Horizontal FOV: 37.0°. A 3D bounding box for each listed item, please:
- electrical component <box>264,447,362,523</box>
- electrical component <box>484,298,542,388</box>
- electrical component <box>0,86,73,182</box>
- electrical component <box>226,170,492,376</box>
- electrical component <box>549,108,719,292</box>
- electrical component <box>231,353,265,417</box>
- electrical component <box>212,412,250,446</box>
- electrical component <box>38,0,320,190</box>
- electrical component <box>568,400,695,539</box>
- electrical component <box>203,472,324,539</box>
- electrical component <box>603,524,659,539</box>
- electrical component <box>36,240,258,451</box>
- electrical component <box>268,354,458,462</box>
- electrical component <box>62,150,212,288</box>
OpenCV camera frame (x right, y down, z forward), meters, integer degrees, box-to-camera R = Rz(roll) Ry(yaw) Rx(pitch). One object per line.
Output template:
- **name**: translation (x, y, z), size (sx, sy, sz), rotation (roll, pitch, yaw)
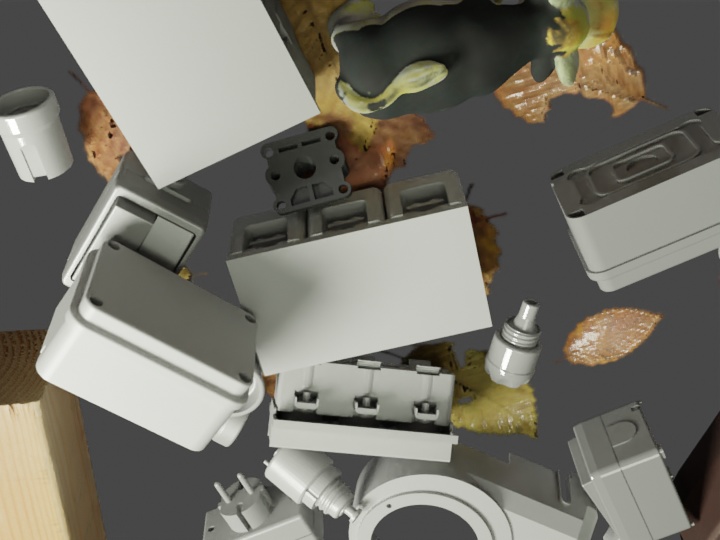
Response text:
- **electrical component**: translation (-0.032, 0.152, 0.771), size (0.078, 0.040, 0.040), rotation (38, 115, 13)
- **electrical component**: translation (0.109, 0.048, 0.738), size (0.035, 0.035, 0.061), rotation (11, 116, -9)
- **electrical component**: translation (-0.197, -0.081, 0.648), size (0.040, 0.040, 0.046), rotation (-10, 126, 3)
- **electrical component**: translation (0.000, 0.000, 0.690), size (0.150, 0.061, 0.089), rotation (-13, 119, 4)
- **electrical component**: translation (0.183, -0.043, 0.665), size (0.113, 0.078, 0.057), rotation (-24, 115, 10)
- **electrical component**: translation (-0.086, 0.065, 0.726), size (0.045, 0.055, 0.045), rotation (-1, 119, -2)
- **electrical component**: translation (-0.104, 0.096, 0.752), size (0.046, 0.040, 0.040), rotation (29, 114, -12)
- **electrical component**: translation (-0.111, -0.154, 0.598), size (0.105, 0.060, 0.186), rotation (-24, 118, 10)
- **electrical component**: translation (0.198, 0.156, 0.787), size (0.061, 0.061, 0.096), rotation (-23, 118, 10)
- **electrical component**: translation (-0.080, 0.180, 0.796), size (0.083, 0.047, 0.075), rotation (-23, 118, 10)
- **electrical component**: translation (0.211, 0.232, 0.835), size (0.048, 0.055, 0.066), rotation (15, 118, -11)
- **electrical component**: translation (-0.120, 0.043, 0.628), size (0.113, 0.078, 0.057), rotation (30, 116, -19)
- **electrical component**: translation (0.001, 0.091, 0.736), size (0.121, 0.079, 0.063), rotation (6, 91, -7)
- **electrical component**: translation (-0.136, -0.024, 0.670), size (0.062, 0.061, 0.096), rotation (28, 114, -18)
